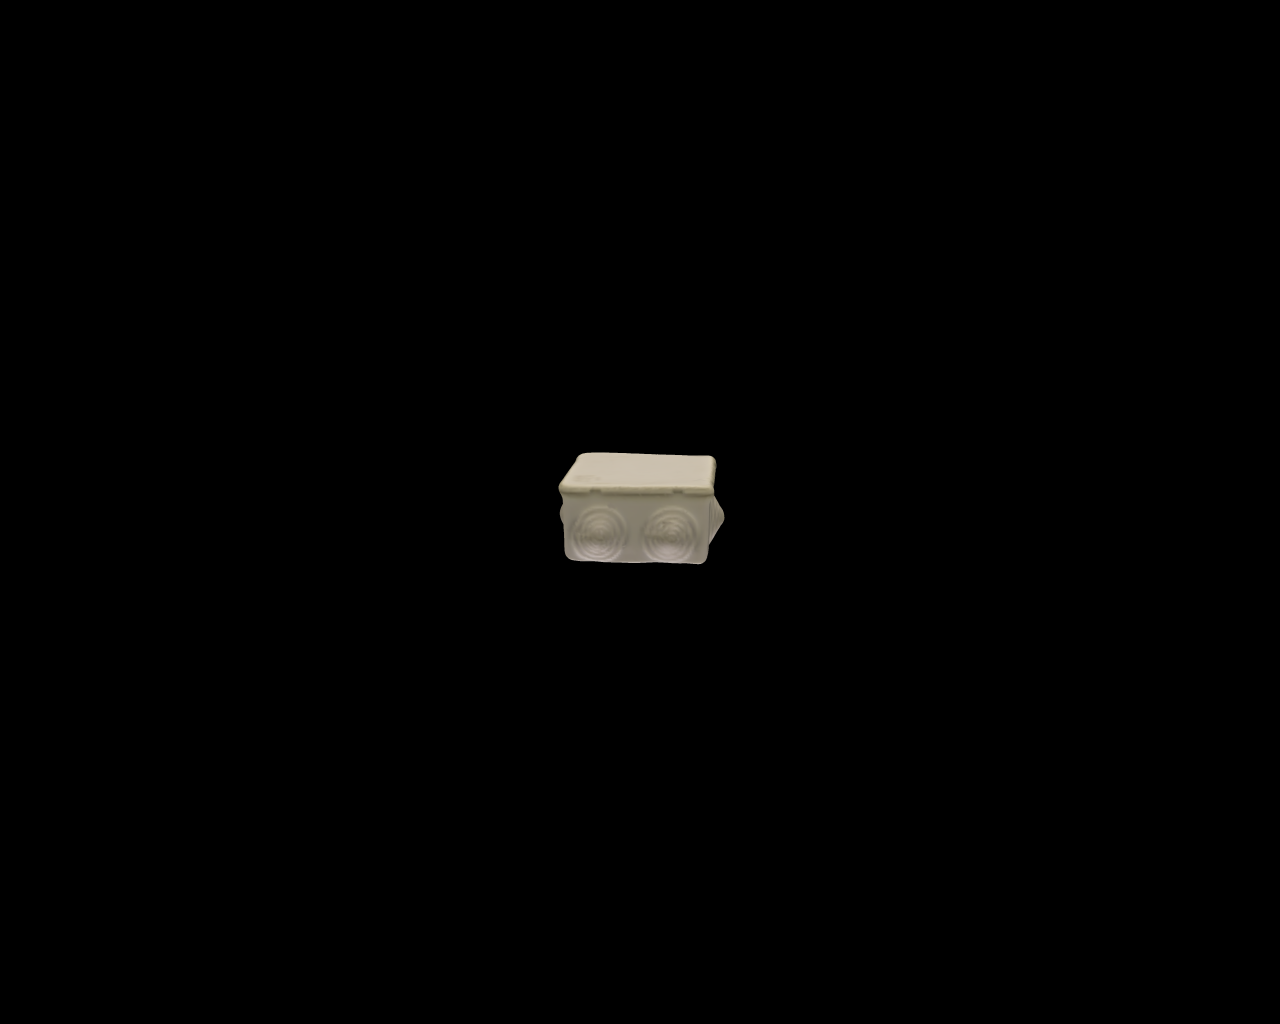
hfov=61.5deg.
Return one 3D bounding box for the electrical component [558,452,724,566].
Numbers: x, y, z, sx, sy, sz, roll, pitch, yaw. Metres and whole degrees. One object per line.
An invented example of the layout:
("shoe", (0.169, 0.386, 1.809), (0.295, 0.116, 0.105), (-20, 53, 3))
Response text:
("electrical component", (0.001, -0.003, 0.650), (0.100, 0.048, 0.100), (1, 16, 5))
